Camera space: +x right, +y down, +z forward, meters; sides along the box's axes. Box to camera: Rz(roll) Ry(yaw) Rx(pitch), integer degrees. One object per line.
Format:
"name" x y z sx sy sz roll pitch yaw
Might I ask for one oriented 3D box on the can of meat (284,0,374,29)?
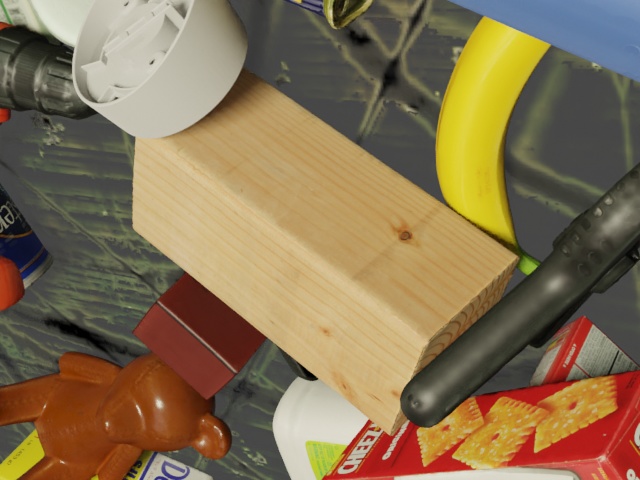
"can of meat" -0.010 -0.171 0.542 0.084 0.057 0.102 26 133 18

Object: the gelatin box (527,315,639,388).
"gelatin box" 0.164 0.100 0.617 0.089 0.073 0.030 43 138 -3

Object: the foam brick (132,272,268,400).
"foam brick" -0.085 0.067 0.777 0.078 0.052 0.051 42 136 1

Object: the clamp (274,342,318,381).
"clamp" -0.037 0.011 0.711 0.171 0.039 0.120 43 131 -1

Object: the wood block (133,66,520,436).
"wood block" -0.004 0.000 0.614 0.206 0.090 0.090 37 142 21

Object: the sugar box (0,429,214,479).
"sugar box" -0.187 0.218 0.934 0.176 0.093 0.048 15 131 23

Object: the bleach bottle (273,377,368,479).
"bleach bottle" 0.097 0.146 0.709 0.251 0.068 0.102 0 124 32

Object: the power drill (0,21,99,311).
"power drill" -0.223 -0.051 0.694 0.185 0.057 0.188 18 108 21

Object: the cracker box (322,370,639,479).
"cracker box" 0.127 0.163 0.591 0.164 0.072 0.214 53 143 -13

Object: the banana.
"banana" 0.098 -0.067 0.565 0.069 0.037 0.198 7 130 7

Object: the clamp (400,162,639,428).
"clamp" 0.130 0.012 0.532 0.036 0.164 0.210 47 128 14

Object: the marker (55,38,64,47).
"marker" -0.179 -0.136 0.709 0.020 0.020 0.121 26 133 15

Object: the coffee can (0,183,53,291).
"coffee can" -0.286 -0.015 0.815 0.103 0.102 0.140 -15 113 41

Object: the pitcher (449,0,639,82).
"pitcher" 0.144 -0.111 0.400 0.243 0.145 0.149 20 130 2
